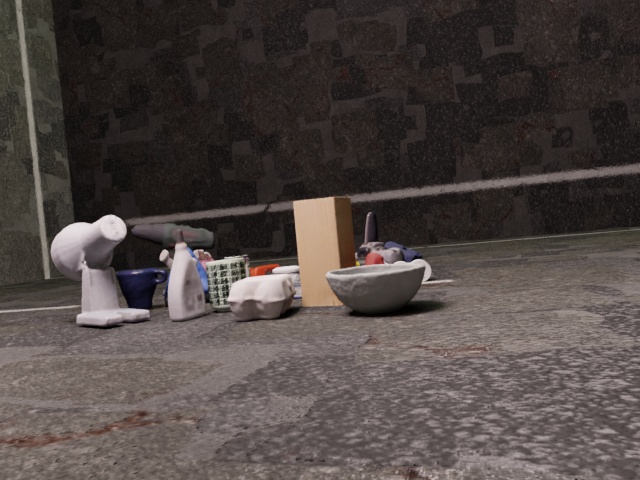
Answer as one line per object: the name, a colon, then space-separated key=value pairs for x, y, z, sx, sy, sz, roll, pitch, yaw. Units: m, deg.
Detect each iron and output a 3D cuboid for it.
iron: x=-0.332 y=0.082 z=1.429 sx=0.119 sy=0.141 sz=0.258 roll=-6 pitch=1 yaw=-15

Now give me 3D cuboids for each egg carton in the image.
egg carton: x=-0.102 y=0.103 z=1.045 sx=0.107 sy=0.069 sz=0.150 roll=-5 pitch=1 yaw=6

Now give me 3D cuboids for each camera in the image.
camera: x=0.167 y=0.053 z=1.491 sx=0.142 sy=0.101 sz=0.137 roll=-5 pitch=1 yaw=38

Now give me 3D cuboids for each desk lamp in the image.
desk lamp: x=-0.442 y=0.061 z=1.155 sx=0.202 sy=0.213 sz=0.118 roll=-4 pitch=2 yaw=41

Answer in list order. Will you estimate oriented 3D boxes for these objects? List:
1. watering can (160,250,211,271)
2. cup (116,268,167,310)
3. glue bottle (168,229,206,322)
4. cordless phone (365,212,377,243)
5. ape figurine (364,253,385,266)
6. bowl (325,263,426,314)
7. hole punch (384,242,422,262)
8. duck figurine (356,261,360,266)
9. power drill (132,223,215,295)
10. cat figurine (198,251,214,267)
watering can: x=-0.427 y=0.056 z=1.843 sx=0.100 sy=0.194 sz=0.173 roll=-5 pitch=1 yaw=22
cup: x=-0.398 y=0.114 z=1.304 sx=0.117 sy=0.095 sz=0.092 roll=-5 pitch=1 yaw=11
glue bottle: x=-0.259 y=0.065 z=1.095 sx=0.037 sy=0.173 sz=0.078 roll=-5 pitch=1 yaw=27
cordless phone: x=0.145 y=0.009 z=1.720 sx=0.094 sy=0.185 sz=0.148 roll=-5 pitch=1 yaw=14
ape figurine: x=0.110 y=0.070 z=1.122 sx=0.076 sy=0.092 sz=0.078 roll=-6 pitch=1 yaw=-3
bowl: x=0.096 y=0.083 z=0.960 sx=0.167 sy=0.075 sz=0.167 roll=-5 pitch=1 yaw=0
hole punch: x=0.246 y=0.047 z=1.683 sx=0.101 sy=0.091 sz=0.109 roll=-5 pitch=1 yaw=21
duck figurine: x=0.060 y=0.075 z=1.256 sx=0.077 sy=0.086 sz=0.105 roll=-5 pitch=1 yaw=30
power drill: x=-0.415 y=0.052 z=1.654 sx=0.230 sy=0.208 sz=0.075 roll=-6 pitch=1 yaw=-14
cat figurine: x=-0.352 y=0.089 z=1.747 sx=0.067 sy=0.118 sz=0.127 roll=-6 pitch=1 yaw=-18
